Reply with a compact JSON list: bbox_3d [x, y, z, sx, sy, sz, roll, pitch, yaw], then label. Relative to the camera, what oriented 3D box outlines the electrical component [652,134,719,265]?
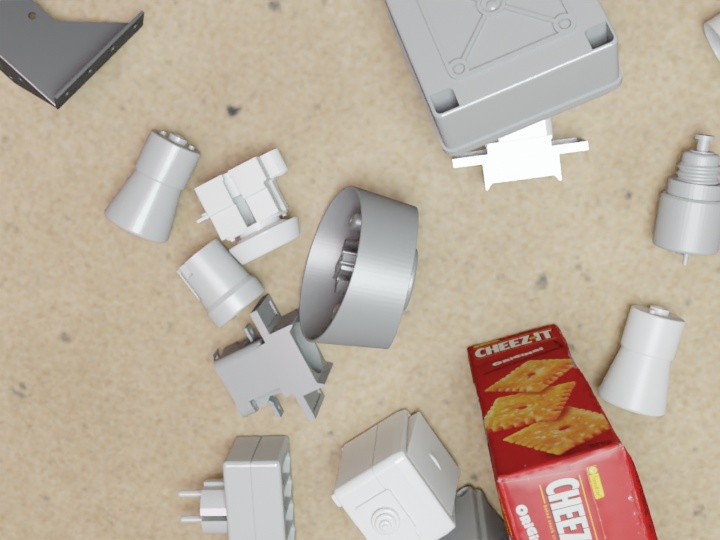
[{"bbox_3d":[0.205,-0.044,0.660,0.040,0.040,0.078,7,104,3],"label":"electrical component"}]

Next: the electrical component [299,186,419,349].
[{"bbox_3d":[0.000,0.000,0.660,0.064,0.099,0.099,12,104,-5],"label":"electrical component"}]

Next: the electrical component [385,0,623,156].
[{"bbox_3d":[0.078,-0.137,0.613,0.109,0.056,0.108,-22,67,6],"label":"electrical component"}]

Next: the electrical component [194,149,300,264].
[{"bbox_3d":[-0.069,-0.037,0.681,0.066,0.048,0.055,-26,93,10],"label":"electrical component"}]

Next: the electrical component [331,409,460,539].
[{"bbox_3d":[0.026,0.139,0.688,0.061,0.096,0.061,-33,99,10],"label":"electrical component"}]

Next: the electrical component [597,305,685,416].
[{"bbox_3d":[0.182,0.055,0.686,0.044,0.044,0.065,15,99,1],"label":"electrical component"}]

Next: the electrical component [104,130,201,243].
[{"bbox_3d":[-0.129,-0.056,0.683,0.044,0.044,0.065,27,99,-2],"label":"electrical component"}]

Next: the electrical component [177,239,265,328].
[{"bbox_3d":[-0.091,0.008,0.696,0.040,0.040,0.046,-39,93,12],"label":"electrical component"}]

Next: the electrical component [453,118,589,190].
[{"bbox_3d":[0.095,-0.085,0.659,0.081,0.042,0.063,-8,99,5],"label":"electrical component"}]

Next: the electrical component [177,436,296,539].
[{"bbox_3d":[-0.086,0.159,0.727,0.076,0.047,0.083,-2,103,5],"label":"electrical component"}]

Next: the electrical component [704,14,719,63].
[{"bbox_3d":[0.257,-0.132,0.633,0.077,0.043,0.079,-31,99,11],"label":"electrical component"}]

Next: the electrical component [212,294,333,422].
[{"bbox_3d":[-0.058,0.062,0.705,0.064,0.042,0.081,-25,99,11],"label":"electrical component"}]

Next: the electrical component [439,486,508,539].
[{"bbox_3d":[0.050,0.209,0.698,0.109,0.108,0.056,-37,101,11],"label":"electrical component"}]
